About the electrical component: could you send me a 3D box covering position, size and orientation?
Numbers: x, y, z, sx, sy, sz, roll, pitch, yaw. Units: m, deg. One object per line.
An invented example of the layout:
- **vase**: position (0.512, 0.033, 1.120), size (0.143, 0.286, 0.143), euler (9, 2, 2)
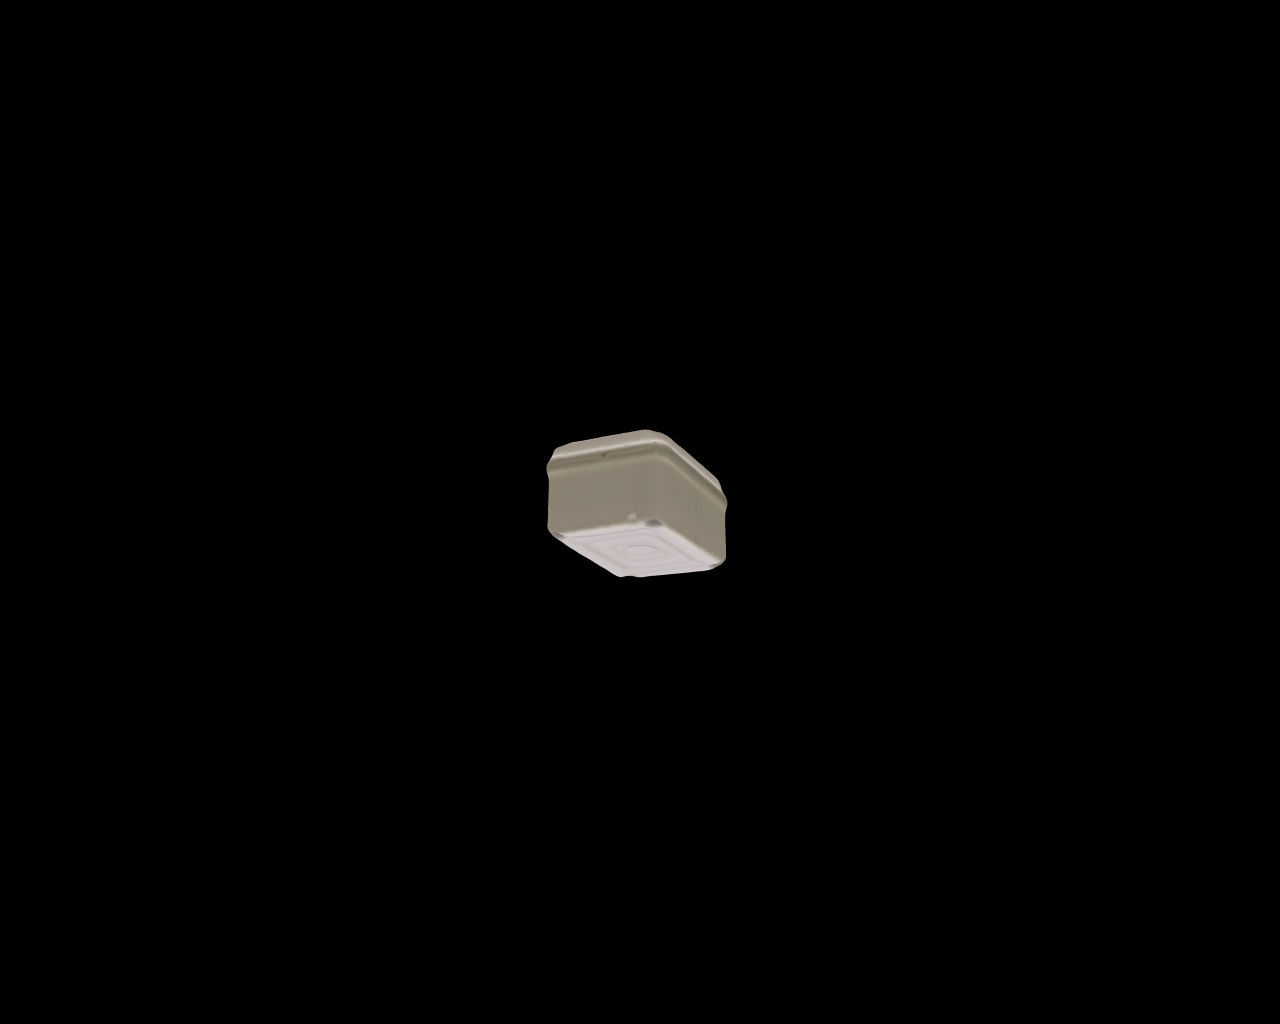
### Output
- **electrical component**: position (0.001, -0.003, 0.650), size (0.078, 0.057, 0.113), euler (-8, -20, 22)
